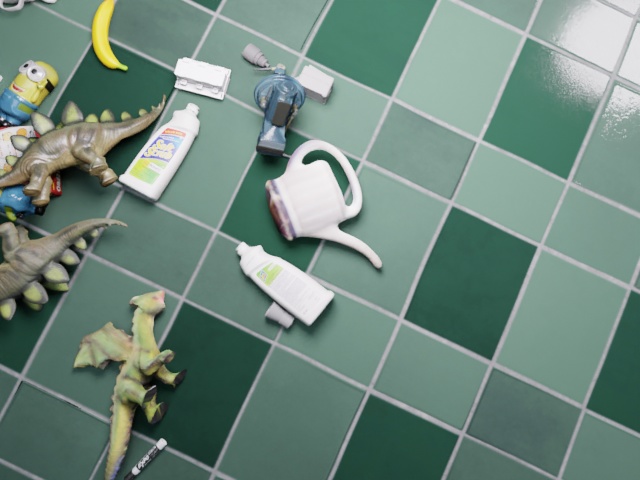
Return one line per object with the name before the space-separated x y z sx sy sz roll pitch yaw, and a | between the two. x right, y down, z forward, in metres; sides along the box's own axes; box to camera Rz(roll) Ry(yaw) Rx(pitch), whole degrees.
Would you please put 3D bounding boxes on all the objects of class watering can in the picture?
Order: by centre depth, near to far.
watering can | 0.004 -0.062 1.232 0.225 0.104 0.347 -22 91 -4

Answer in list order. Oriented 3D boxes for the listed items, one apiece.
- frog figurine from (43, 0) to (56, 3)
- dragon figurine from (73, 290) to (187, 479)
frog figurine | -0.657 -0.677 1.287 0.137 0.125 0.156 5 120 -10
dragon figurine | -0.458 0.307 1.183 0.244 0.120 0.413 28 81 18
